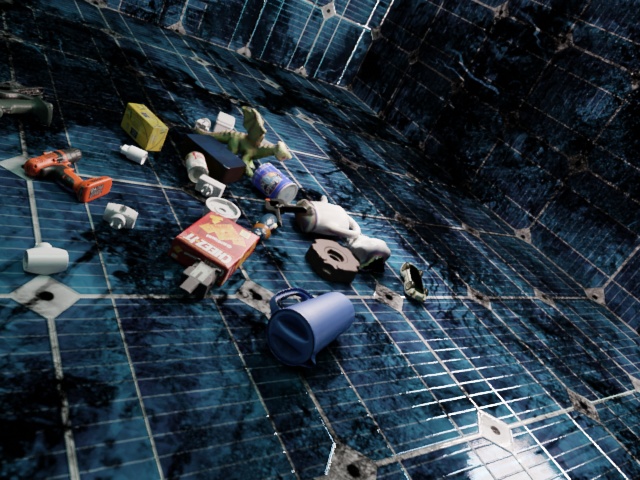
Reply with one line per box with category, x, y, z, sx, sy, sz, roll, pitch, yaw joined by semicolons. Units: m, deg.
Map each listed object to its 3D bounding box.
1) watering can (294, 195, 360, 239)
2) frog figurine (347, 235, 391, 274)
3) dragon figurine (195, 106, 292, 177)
watering can;0.006;-0.093;1.852;0.224;0.102;0.353;8;22;-30
frog figurine;0.164;0.025;1.772;0.138;0.120;0.163;-5;49;-19
dragon figurine;-0.291;-0.398;1.966;0.412;0.238;0.124;34;30;8
